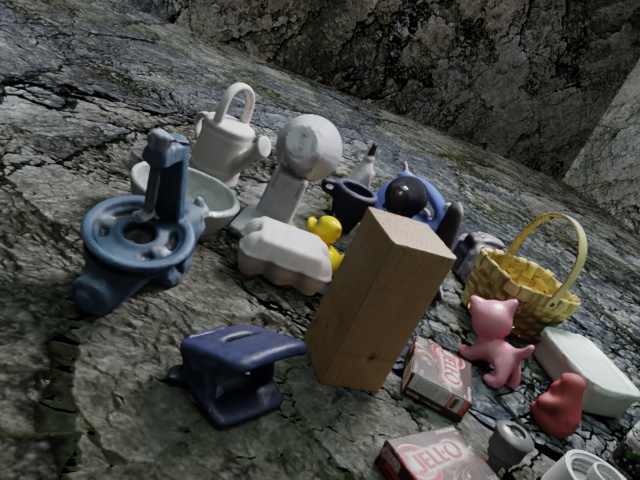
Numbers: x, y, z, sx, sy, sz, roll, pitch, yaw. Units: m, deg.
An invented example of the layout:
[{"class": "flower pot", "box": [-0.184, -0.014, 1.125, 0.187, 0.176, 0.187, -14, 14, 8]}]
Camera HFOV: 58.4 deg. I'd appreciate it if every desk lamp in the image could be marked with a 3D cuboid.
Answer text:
[{"class": "desk lamp", "box": [-0.047, -0.107, 0.982, 0.118, 0.213, 0.203, 26, 22, 1]}]

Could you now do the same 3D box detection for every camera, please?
[{"class": "camera", "box": [0.366, 0.049, 1.224, 0.137, 0.101, 0.143, 17, 24, -21]}]

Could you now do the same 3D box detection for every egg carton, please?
[{"class": "egg carton", "box": [-0.054, 0.023, 0.876, 0.150, 0.069, 0.107, 20, 23, -14]}]

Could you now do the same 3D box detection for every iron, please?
[{"class": "iron", "box": [0.224, -0.060, 1.259, 0.119, 0.141, 0.257, 5, 30, -40]}]

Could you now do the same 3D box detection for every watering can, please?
[{"class": "watering can", "box": [-0.168, -0.201, 1.086, 0.173, 0.194, 0.101, 26, 22, 2]}]

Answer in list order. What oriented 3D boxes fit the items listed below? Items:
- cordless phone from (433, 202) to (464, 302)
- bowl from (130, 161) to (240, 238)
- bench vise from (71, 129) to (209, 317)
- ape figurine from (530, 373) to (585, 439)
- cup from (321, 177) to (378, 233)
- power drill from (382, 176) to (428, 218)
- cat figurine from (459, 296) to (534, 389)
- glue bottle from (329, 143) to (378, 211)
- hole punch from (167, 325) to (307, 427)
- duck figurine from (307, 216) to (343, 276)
[{"class": "cordless phone", "box": [0.214, 0.006, 1.047, 0.094, 0.185, 0.147, 22, 22, -8]}, {"class": "bowl", "box": [-0.211, -0.050, 0.866, 0.167, 0.074, 0.167, 22, 22, -9]}, {"class": "bench vise", "box": [-0.193, -0.038, 0.665, 0.121, 0.219, 0.207, 22, 22, -8]}, {"class": "ape figurine", "box": [0.344, 0.228, 0.816, 0.078, 0.092, 0.076, 15, 24, -23]}, {"class": "cup", "box": [0.045, -0.069, 1.151, 0.118, 0.095, 0.091, 22, 22, -9]}, {"class": "power drill", "box": [0.118, -0.016, 0.963, 0.075, 0.208, 0.230, 29, 22, 10]}, {"class": "cat figurine", "box": [0.276, 0.148, 0.888, 0.067, 0.117, 0.127, 7, 28, -37]}, {"class": "glue bottle", "box": [0.084, -0.128, 1.220, 0.078, 0.173, 0.037, 0, 33, -47]}, {"class": "hole punch", "box": [-0.085, 0.122, 0.595, 0.100, 0.091, 0.109, 39, 26, 29]}, {"class": "duck figurine", "box": [0.009, 0.003, 0.965, 0.104, 0.086, 0.078, 37, 25, 25]}]
